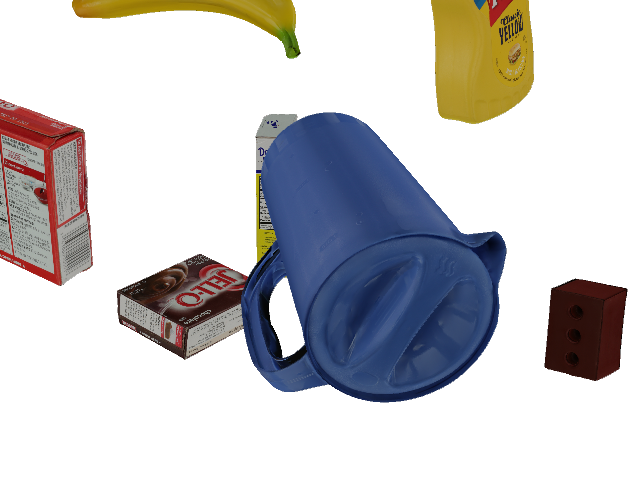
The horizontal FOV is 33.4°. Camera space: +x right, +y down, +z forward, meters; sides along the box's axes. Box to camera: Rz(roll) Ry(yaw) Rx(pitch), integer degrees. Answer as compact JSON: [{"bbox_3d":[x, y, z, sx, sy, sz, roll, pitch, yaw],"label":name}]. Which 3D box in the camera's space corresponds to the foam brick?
[{"bbox_3d":[0.238,0.079,0.957,0.053,0.078,0.051,12,17,37],"label":"foam brick"}]

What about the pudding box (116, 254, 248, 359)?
[{"bbox_3d":[-0.117,0.059,0.984,0.090,0.039,0.113,22,33,32],"label":"pudding box"}]

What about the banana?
[{"bbox_3d":[-0.100,-0.193,0.854,0.198,0.069,0.037,12,-41,15],"label":"banana"}]

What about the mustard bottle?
[{"bbox_3d":[0.116,-0.188,0.771,0.058,0.191,0.096,18,40,37],"label":"mustard bottle"}]

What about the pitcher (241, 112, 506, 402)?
[{"bbox_3d":[0.019,0.003,0.792,0.149,0.145,0.243,5,27,-18],"label":"pitcher"}]

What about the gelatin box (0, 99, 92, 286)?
[{"bbox_3d":[-0.163,-0.029,0.586,0.073,0.089,0.030,21,35,26],"label":"gelatin box"}]

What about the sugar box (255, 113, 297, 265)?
[{"bbox_3d":[-0.052,-0.053,1.259,0.048,0.176,0.093,0,23,5],"label":"sugar box"}]
